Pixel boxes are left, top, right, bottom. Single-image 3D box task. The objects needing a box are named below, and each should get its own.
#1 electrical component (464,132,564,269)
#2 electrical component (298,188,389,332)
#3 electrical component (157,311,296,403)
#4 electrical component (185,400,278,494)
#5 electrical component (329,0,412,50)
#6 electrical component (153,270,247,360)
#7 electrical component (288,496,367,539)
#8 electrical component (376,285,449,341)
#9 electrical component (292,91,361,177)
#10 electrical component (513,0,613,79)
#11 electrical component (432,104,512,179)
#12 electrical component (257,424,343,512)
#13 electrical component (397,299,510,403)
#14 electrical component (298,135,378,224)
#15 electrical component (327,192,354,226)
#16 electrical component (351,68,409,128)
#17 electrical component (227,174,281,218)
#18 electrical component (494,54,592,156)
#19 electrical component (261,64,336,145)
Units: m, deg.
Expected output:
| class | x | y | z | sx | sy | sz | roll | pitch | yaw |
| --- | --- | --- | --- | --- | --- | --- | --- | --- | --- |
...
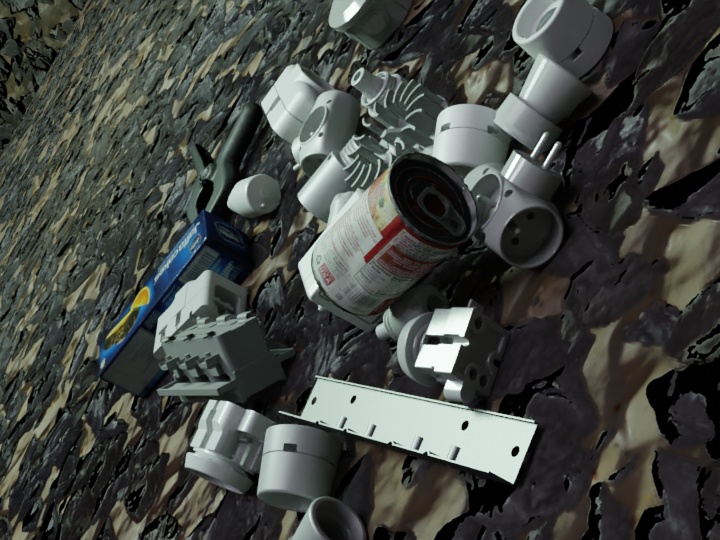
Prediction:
| class | x | y | z | sx | sy | sz | roll | pitch | yaw |
| --- | --- | --- | --- | --- | --- | --- | --- | --- | --- |
| electrical component | 0.105 | -0.052 | 0.695 | 0.079 | 0.044 | 0.077 | -61 | 25 | 16 |
| electrical component | 0.000 | 0.000 | 0.809 | 0.096 | 0.062 | 0.061 | -51 | 28 | 17 |
| electrical component | -0.122 | 0.076 | 0.924 | 0.079 | 0.063 | 0.121 | -27 | 9 | -33 |
| electrical component | -0.103 | 0.140 | 0.850 | 0.078 | 0.058 | 0.057 | -7 | 55 | 57 |
| electrical component | 0.010 | -0.264 | 1.068 | 0.080 | 0.051 | 0.080 | -40 | 33 | 33 |
| electrical component | -0.153 | 0.048 | 1.034 | 0.089 | 0.050 | 0.055 | -42 | 32 | 30 |
| electrical component | -0.031 | 0.185 | 0.702 | 0.065 | 0.044 | 0.044 | -51 | 28 | 26 |
| electrical component | 0.033 | 0.034 | 0.749 | 0.061 | 0.035 | 0.035 | -31 | 39 | 48 |
| electrical component | -0.038 | -0.118 | 1.011 | 0.079 | 0.044 | 0.077 | -29 | 40 | 46 |
| electrical component | 0.141 | -0.167 | 0.754 | 0.055 | 0.047 | 0.055 | -40 | 32 | 33 |
| electrical component | 0.078 | -0.084 | 0.770 | 0.055 | 0.055 | 0.047 | -20 | 50 | 51 |
| electrical component | -0.043 | 0.140 | 0.753 | 0.055 | 0.055 | 0.047 | -25 | 47 | 48 |
| electrical component | 0.057 | 0.051 | 0.681 | 0.055 | 0.048 | 0.066 | -1 | 62 | 51 |
| electrical component | -0.013 | -0.083 | 0.934 | 0.081 | 0.043 | 0.043 | -49 | 29 | 19 |
| electrical component | -0.011 | -0.032 | 0.891 | 0.035 | 0.035 | 0.061 | -25 | 46 | 48 |
| electrical component | 0.021 | -0.149 | 0.922 | 0.043 | 0.062 | 0.043 | -40 | 33 | 33 |
| electrical component | -0.113 | -0.073 | 1.098 | 0.078 | 0.040 | 0.040 | -10 | 55 | 57 |
| electrical component | 0.123 | -0.112 | 0.730 | 0.055 | 0.045 | 0.045 | -54 | 27 | 13 |
| electrical component | -0.056 | -0.164 | 1.077 | 0.059 | 0.054 | 0.095 | -52 | 28 | 15 |
